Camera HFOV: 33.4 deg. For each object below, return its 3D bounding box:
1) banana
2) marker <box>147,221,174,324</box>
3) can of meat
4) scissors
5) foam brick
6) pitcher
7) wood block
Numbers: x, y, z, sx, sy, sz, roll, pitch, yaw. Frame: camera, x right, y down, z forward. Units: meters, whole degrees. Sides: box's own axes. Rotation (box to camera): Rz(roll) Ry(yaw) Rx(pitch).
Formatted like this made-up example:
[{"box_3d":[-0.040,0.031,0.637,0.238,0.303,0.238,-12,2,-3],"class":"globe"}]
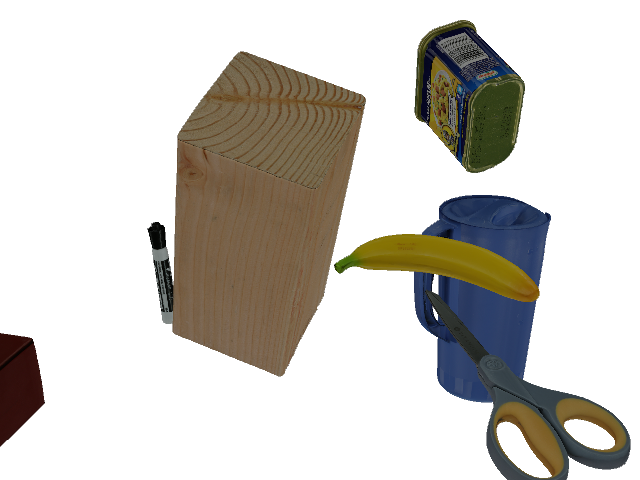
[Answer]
[{"box_3d":[0.117,0.025,1.044,0.198,0.037,0.069,6,45,16],"class":"banana"},{"box_3d":[-0.175,0.036,1.188,0.020,0.121,0.020,-4,24,2],"class":"marker"},{"box_3d":[0.126,-0.120,0.905,0.057,0.102,0.084,-20,49,-16],"class":"can of meat"},{"box_3d":[0.133,0.090,0.697,0.096,0.016,0.202,-1,33,-7],"class":"scissors"},{"box_3d":[-0.225,0.101,0.690,0.053,0.051,0.078,6,29,22],"class":"foam brick"},{"box_3d":[0.196,0.073,1.315,0.149,0.243,0.144,7,20,14],"class":"pitcher"},{"box_3d":[-0.040,-0.011,0.717,0.091,0.090,0.206,22,-39,9],"class":"wood block"}]
